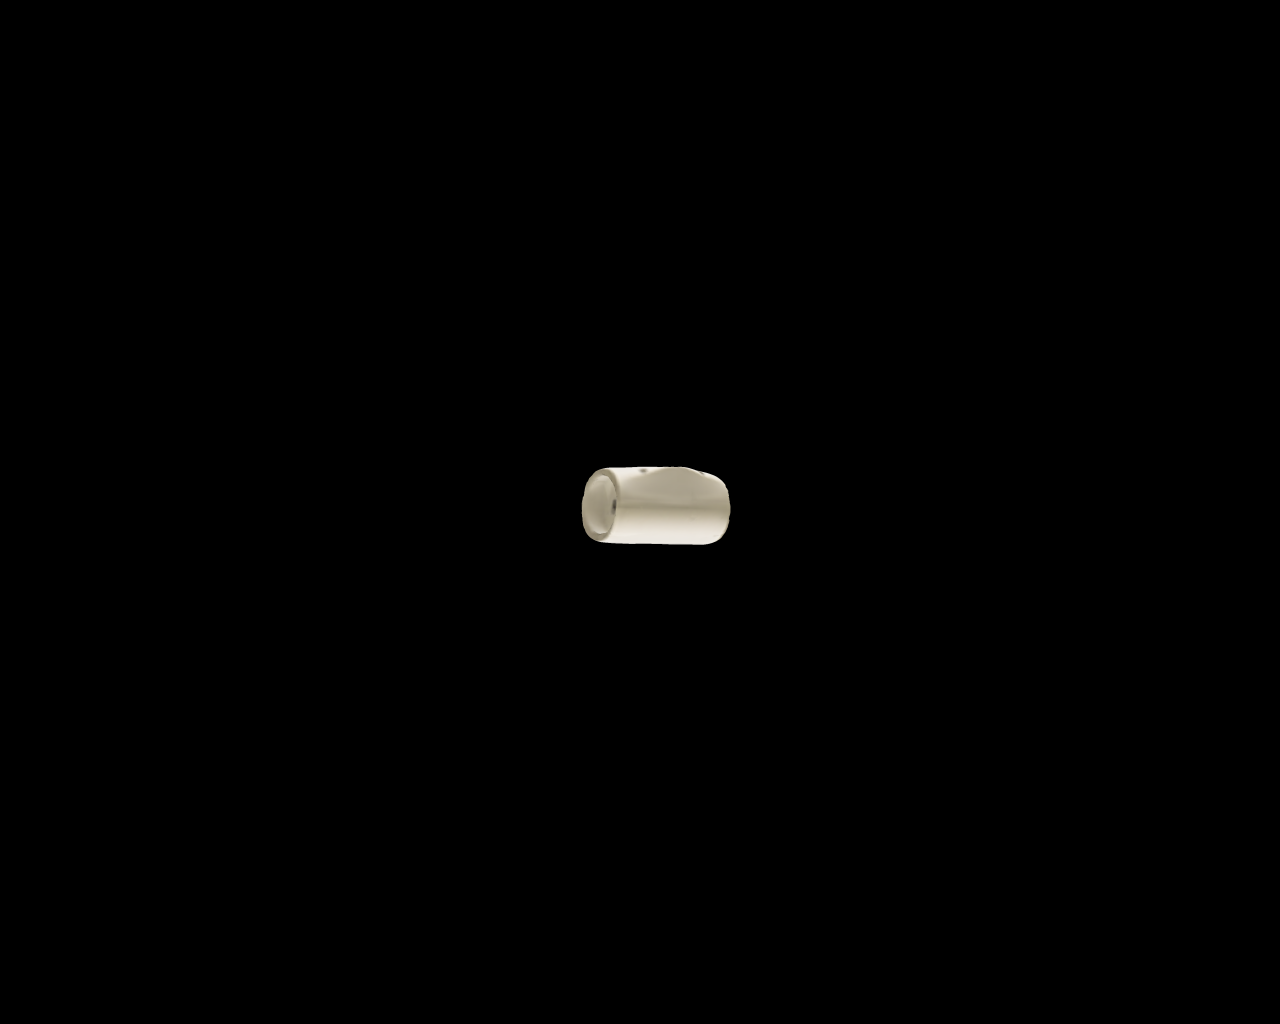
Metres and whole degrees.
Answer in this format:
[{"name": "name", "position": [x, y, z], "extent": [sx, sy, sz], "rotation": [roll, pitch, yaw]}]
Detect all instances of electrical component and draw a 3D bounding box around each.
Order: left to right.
[{"name": "electrical component", "position": [0.001, -0.003, 0.650], "extent": [0.077, 0.043, 0.079], "rotation": [2, -3, -31]}]
